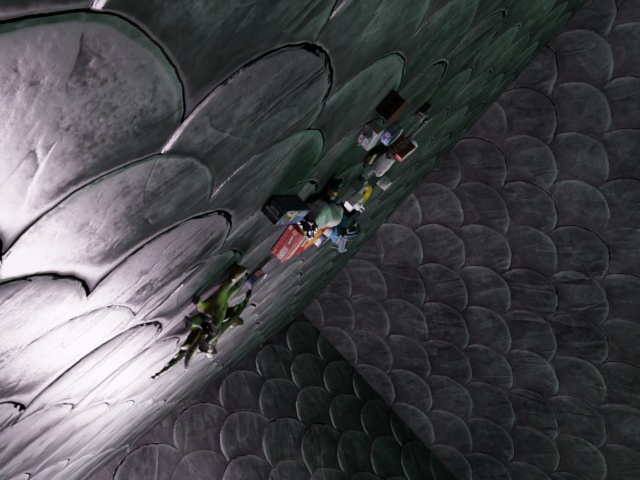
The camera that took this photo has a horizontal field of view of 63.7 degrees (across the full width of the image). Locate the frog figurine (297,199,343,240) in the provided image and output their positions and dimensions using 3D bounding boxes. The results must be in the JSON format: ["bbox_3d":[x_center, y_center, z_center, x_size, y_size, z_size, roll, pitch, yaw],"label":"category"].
[{"bbox_3d":[0.005,-0.087,1.728,0.124,0.134,0.162,35,58,25],"label":"frog figurine"}]

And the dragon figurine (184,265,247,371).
[{"bbox_3d":[-0.331,0.235,1.682,0.122,0.402,0.247,35,36,7],"label":"dragon figurine"}]
